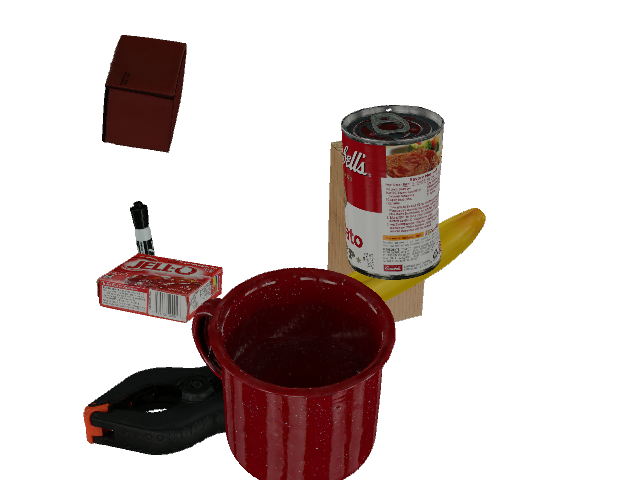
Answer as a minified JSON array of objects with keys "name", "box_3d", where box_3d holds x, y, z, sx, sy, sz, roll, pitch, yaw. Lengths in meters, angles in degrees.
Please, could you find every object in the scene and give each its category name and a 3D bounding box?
[{"name":"mug","box_3d":[-0.020,0.070,0.559,0.117,0.081,0.093,22,43,24]},{"name":"wood block","box_3d":[0.066,-0.011,1.250,0.090,0.206,0.090,-12,30,-23]},{"name":"banana","box_3d":[0.057,0.029,0.931,0.198,0.037,0.069,-26,-15,9]},{"name":"marker","box_3d":[-0.191,0.015,1.170,0.020,0.121,0.020,-5,21,2]},{"name":"clamp","box_3d":[-0.085,0.111,0.781,0.171,0.039,0.120,-3,25,-10]},{"name":"soup can","box_3d":[0.050,-0.033,0.724,0.068,0.102,0.068,-2,27,1]},{"name":"gelatin box","box_3d":[-0.142,0.040,0.949,0.089,0.030,0.073,9,20,18]},{"name":"foam brick","box_3d":[-0.134,-0.113,0.813,0.053,0.051,0.078,8,40,-5]}]
